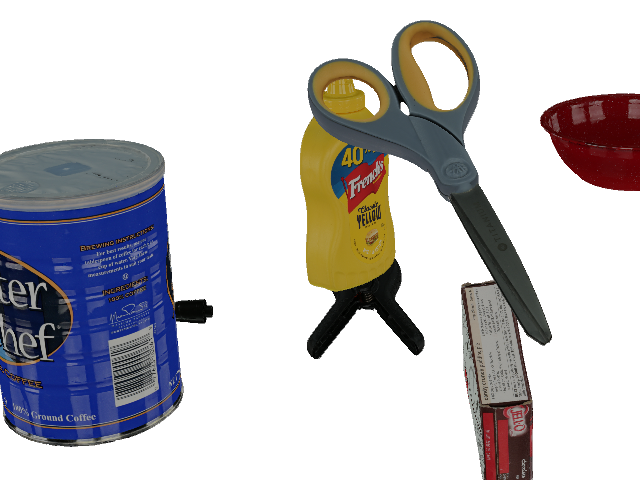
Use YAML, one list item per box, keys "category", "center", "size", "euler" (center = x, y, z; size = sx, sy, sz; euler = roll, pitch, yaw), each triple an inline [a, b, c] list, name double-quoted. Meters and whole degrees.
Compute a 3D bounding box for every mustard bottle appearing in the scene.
- category: "mustard bottle"
  center: [0.023, -0.058, 0.954]
  size: [0.058, 0.192, 0.096]
  euler: [15, 28, 41]

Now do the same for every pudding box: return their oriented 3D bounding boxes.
- category: "pudding box"
  center: [0.122, 0.097, 0.741]
  size: [0.039, 0.090, 0.113]
  euler: [-7, 44, 3]

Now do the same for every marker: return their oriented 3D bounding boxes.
- category: "marker"
  center: [-0.143, 0.054, 0.824]
  size: [0.121, 0.020, 0.020]
  euler: [0, 0, 3]

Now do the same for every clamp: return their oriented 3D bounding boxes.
- category: "clamp"
  center: [0.058, 0.061, 1.144]
  size: [0.120, 0.171, 0.039]
  euler: [7, -41, 7]

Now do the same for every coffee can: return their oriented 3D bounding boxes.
- category: "coffee can"
  center: [-0.131, 0.025, 0.585]
  size: [0.103, 0.140, 0.103]
  euler: [-2, 22, 0]

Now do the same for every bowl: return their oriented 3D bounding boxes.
- category: "bowl"
  center: [0.283, -0.087, 0.977]
  size: [0.162, 0.055, 0.162]
  euler: [-4, 24, 1]

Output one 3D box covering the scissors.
- category: "scissors"
  center: [0.044, -0.032, 0.501]
  size: [0.096, 0.201, 0.016]
  euler: [-6, -39, 4]
